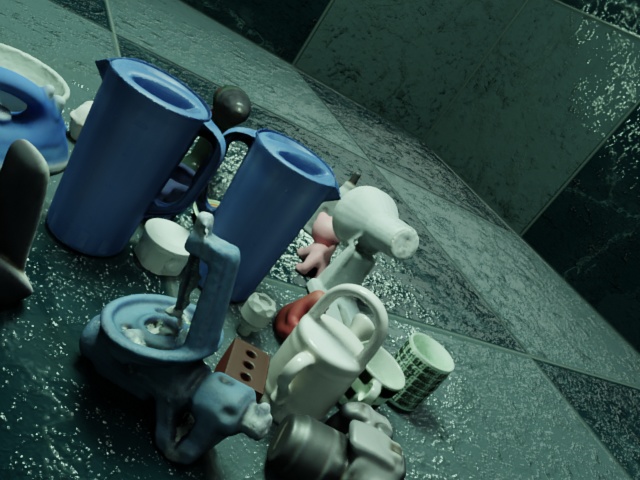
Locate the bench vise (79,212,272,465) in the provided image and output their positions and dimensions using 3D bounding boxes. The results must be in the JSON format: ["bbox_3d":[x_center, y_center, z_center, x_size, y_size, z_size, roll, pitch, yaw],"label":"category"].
[{"bbox_3d":[-0.115,0.093,0.568,0.207,0.219,0.121,34,21,-6],"label":"bench vise"}]

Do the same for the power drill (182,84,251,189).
[{"bbox_3d":[-0.196,-0.200,1.080,0.076,0.208,0.229,27,23,-22],"label":"power drill"}]

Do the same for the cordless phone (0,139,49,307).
[{"bbox_3d":[-0.327,-0.037,0.567,0.147,0.185,0.094,42,22,17],"label":"cordless phone"}]

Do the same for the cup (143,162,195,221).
[{"bbox_3d":[-0.240,-0.062,0.880,0.092,0.095,0.117,31,21,-11],"label":"cup"}]

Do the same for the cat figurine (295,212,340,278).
[{"bbox_3d":[0.010,0.004,1.092,0.067,0.117,0.127,29,22,-17],"label":"cat figurine"}]

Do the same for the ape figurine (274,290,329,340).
[{"bbox_3d":[-0.020,0.114,0.850,0.078,0.092,0.076,7,35,-51],"label":"ape figurine"}]

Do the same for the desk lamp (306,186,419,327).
[{"bbox_3d":[0.077,0.031,1.003,0.118,0.213,0.203,24,24,-29],"label":"desk lamp"}]

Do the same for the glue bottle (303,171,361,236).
[{"bbox_3d":[0.035,-0.073,1.217,0.078,0.173,0.037,40,21,10],"label":"glue bottle"}]

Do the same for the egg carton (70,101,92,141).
[{"bbox_3d":[-0.360,-0.193,1.007,0.107,0.069,0.150,38,21,5],"label":"egg carton"}]

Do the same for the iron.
[{"bbox_3d":[-0.426,-0.169,0.754,0.118,0.141,0.259,46,23,25],"label":"iron"}]

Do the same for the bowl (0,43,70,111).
[{"bbox_3d":[-0.490,-0.240,0.901,0.168,0.074,0.167,31,22,-13],"label":"bowl"}]

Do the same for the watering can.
[{"bbox_3d":[0.011,0.134,0.712,0.101,0.194,0.173,35,21,-2],"label":"watering can"}]

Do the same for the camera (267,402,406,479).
[{"bbox_3d":[0.019,0.234,0.643,0.137,0.100,0.143,32,21,-11],"label":"camera"}]
